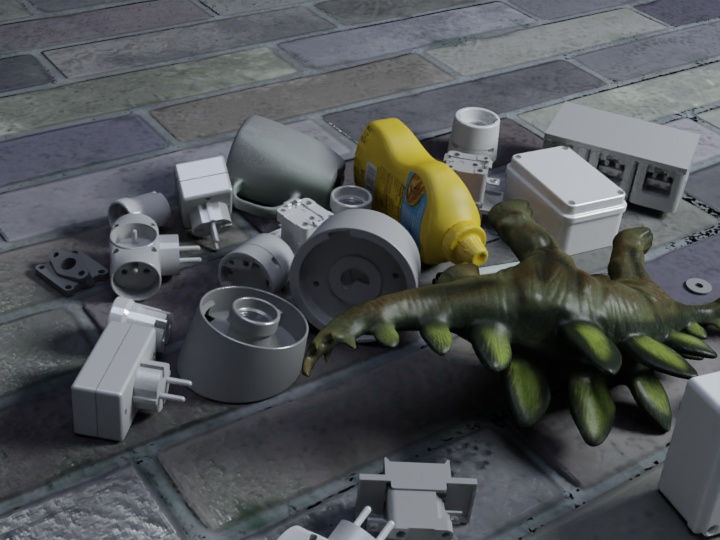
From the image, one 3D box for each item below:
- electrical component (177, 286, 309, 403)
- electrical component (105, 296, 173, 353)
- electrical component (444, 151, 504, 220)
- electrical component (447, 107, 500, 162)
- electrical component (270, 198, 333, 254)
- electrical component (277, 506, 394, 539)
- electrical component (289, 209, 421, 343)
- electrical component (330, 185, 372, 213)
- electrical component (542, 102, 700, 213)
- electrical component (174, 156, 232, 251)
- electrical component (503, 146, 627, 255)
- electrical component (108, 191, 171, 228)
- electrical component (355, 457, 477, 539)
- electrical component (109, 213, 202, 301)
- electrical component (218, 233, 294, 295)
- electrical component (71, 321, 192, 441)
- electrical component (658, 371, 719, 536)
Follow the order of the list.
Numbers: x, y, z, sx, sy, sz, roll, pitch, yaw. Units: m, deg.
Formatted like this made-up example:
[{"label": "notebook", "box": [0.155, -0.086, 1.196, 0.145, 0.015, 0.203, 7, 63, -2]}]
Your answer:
[{"label": "electrical component", "box": [-0.092, 0.059, 0.868, 0.099, 0.064, 0.099, 15, 27, -8]}, {"label": "electrical component", "box": [-0.180, 0.046, 0.876, 0.046, 0.040, 0.040, 13, 35, 0]}, {"label": "electrical component", "box": [0.104, -0.083, 1.077, 0.081, 0.063, 0.042, 9, 34, 5]}, {"label": "electrical component", "box": [0.126, -0.148, 1.187, 0.055, 0.047, 0.055, 4, 35, -3]}, {"label": "electrical component", "box": [-0.050, -0.027, 0.976, 0.042, 0.063, 0.081, -24, 44, -37]}, {"label": "electrical component", "box": [-0.009, 0.185, 0.681, 0.077, 0.044, 0.079, 26, 62, 27]}, {"label": "electrical component", "box": [0.000, 0.000, 0.910, 0.108, 0.108, 0.060, 11, 29, 8]}, {"label": "electrical component", "box": [-0.010, -0.052, 1.031, 0.040, 0.046, 0.040, 4, 35, -3]}, {"label": "electrical component", "box": [0.276, -0.118, 1.152, 0.150, 0.061, 0.089, 17, 36, 16]}, {"label": "electrical component", "box": [-0.143, -0.056, 1.008, 0.047, 0.065, 0.076, -12, 70, -12]}, {"label": "electrical component", "box": [0.203, -0.071, 1.079, 0.078, 0.057, 0.113, -12, 39, -24]}, {"label": "electrical component", "box": [-0.207, -0.052, 1.012, 0.040, 0.040, 0.046, 30, 36, 31]}, {"label": "electrical component", "box": [0.038, 0.166, 0.731, 0.081, 0.042, 0.063, 2, 39, -3]}, {"label": "electrical component", "box": [-0.181, -0.013, 0.954, 0.079, 0.044, 0.077, -2, 35, -11]}, {"label": "electrical component", "box": [-0.089, 0.000, 0.941, 0.055, 0.055, 0.047, 19, 33, 18]}, {"label": "electrical component", "box": [-0.166, 0.086, 0.813, 0.076, 0.047, 0.083, 9, 34, 4]}, {"label": "electrical component", "box": [0.280, 0.123, 0.766, 0.109, 0.108, 0.056, -9, 35, -20]}]
